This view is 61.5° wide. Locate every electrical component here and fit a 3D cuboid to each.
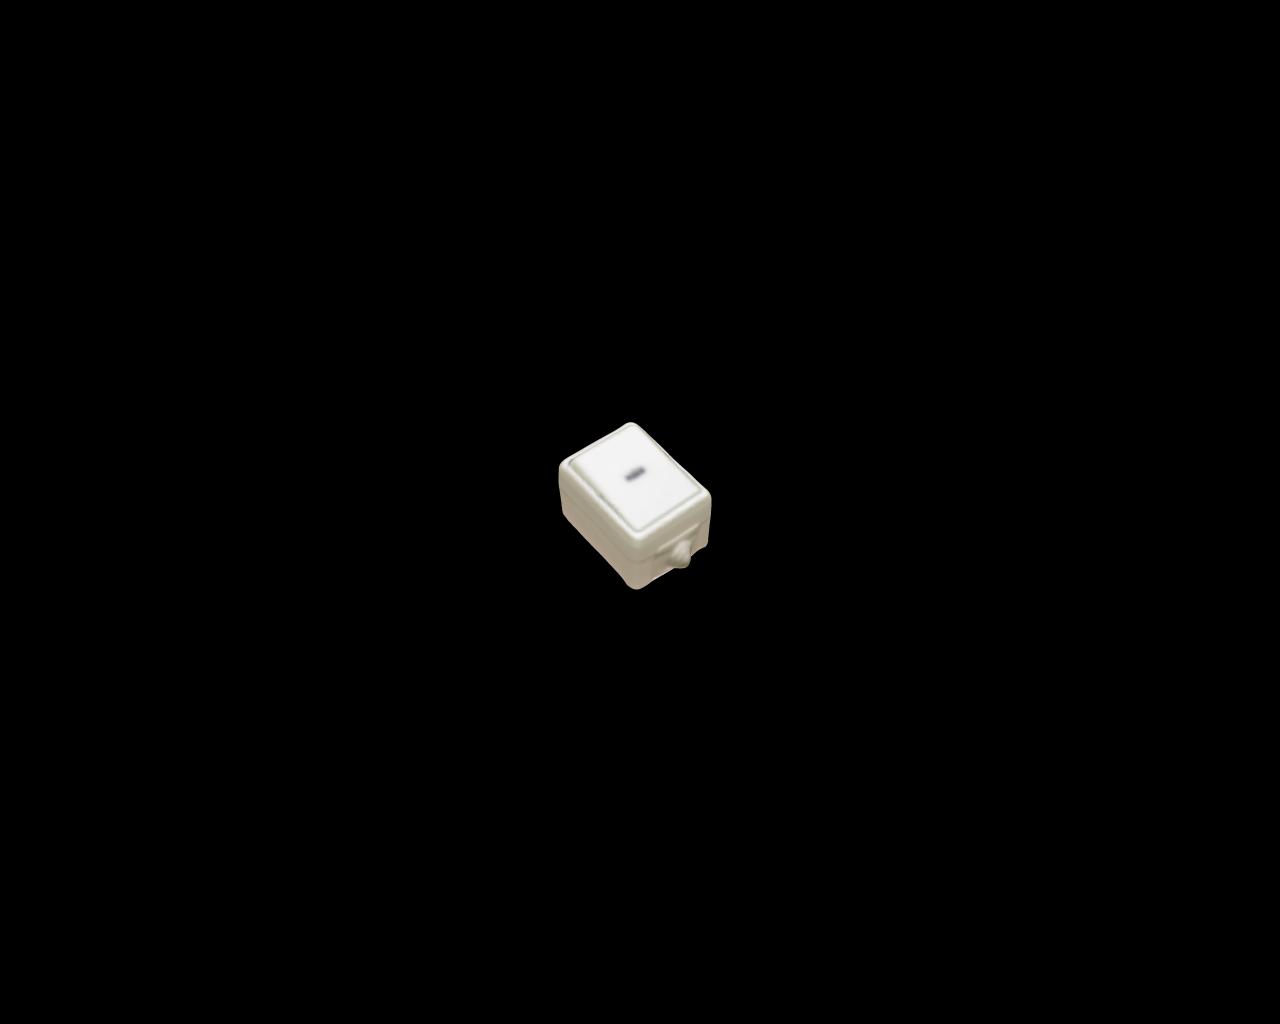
[{"bbox_3d":[0.001,-0.003,0.650,0.062,0.096,0.061,-32,-32,-22],"label":"electrical component"}]
